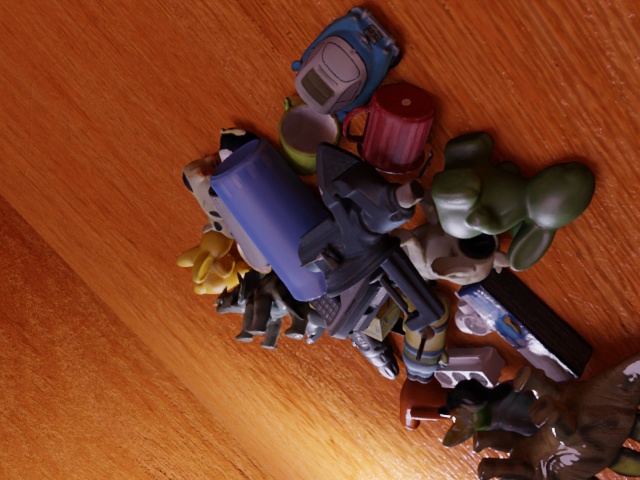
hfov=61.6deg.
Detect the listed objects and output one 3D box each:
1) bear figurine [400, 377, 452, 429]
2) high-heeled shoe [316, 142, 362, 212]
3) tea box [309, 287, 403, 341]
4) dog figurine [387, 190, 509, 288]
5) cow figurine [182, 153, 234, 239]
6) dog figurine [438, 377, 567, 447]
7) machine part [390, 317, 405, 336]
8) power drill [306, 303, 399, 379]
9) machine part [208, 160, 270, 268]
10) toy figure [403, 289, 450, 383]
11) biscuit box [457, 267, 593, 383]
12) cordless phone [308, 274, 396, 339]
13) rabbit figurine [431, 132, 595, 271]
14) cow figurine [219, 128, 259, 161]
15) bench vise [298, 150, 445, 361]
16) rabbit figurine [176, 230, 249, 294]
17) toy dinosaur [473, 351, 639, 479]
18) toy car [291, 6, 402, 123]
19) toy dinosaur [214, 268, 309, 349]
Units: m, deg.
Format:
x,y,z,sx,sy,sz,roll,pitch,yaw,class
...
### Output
x,y,z,sx,sy,sz,roll,pitch,yaw,class
0.260,0.329,1.055,0.196,0.120,0.131,17,144,27,bear figurine
0.031,-0.085,0.800,0.145,0.086,0.248,53,177,43,high-heeled shoe
0.069,0.107,1.017,0.170,0.098,0.068,23,143,32,tea box
0.189,0.036,0.811,0.172,0.121,0.190,38,161,26,dog figurine
-0.220,-0.081,1.130,0.127,0.085,0.194,-2,130,41,cow figurine
0.307,0.293,0.871,0.219,0.108,0.191,-19,115,17,dog figurine
0.141,0.163,1.034,0.139,0.084,0.039,23,121,15,machine part
0.053,0.201,1.165,0.207,0.086,0.231,8,133,48,power drill
-0.127,-0.035,0.956,0.079,0.079,0.242,12,139,40,machine part
0.186,0.167,0.934,0.089,0.082,0.180,-108,20,-67,toy figure
0.304,0.120,0.801,0.202,0.063,0.059,43,149,0,biscuit box
0.025,0.064,0.930,0.184,0.088,0.146,43,114,30,cordless phone
0.234,-0.041,0.643,0.170,0.121,0.158,1,125,28,rabbit figurine
-0.106,-0.145,0.946,0.168,0.068,0.098,23,138,28,cow figurine
0.084,0.025,0.681,0.223,0.129,0.240,-35,95,36,bench vise
-0.257,0.038,1.276,0.122,0.162,0.173,41,133,27,rabbit figurine
0.359,0.246,0.726,0.198,0.105,0.470,21,126,-6,toy dinosaur
0.023,-0.211,0.685,0.109,0.103,0.162,47,150,-8,toy car
-0.095,0.117,1.124,0.131,0.192,0.405,16,157,-26,toy dinosaur
